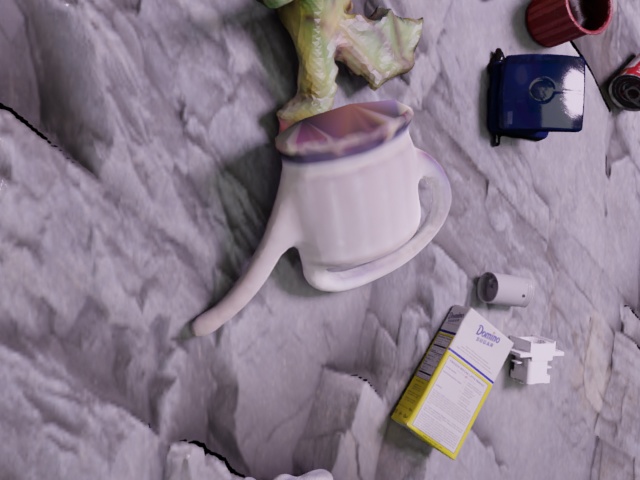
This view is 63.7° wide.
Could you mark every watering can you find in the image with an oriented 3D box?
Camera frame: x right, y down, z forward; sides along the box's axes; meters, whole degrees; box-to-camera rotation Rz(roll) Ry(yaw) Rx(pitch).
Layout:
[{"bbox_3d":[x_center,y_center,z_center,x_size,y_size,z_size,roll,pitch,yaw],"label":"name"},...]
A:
[{"bbox_3d":[0.002,-0.029,0.577,0.350,0.105,0.220,-21,119,-18],"label":"watering can"}]

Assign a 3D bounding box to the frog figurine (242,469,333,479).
[{"bbox_3d":[-0.028,0.330,0.585,0.160,0.122,0.137,16,93,14],"label":"frog figurine"}]

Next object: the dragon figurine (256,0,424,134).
[{"bbox_3d":[0.038,-0.301,0.628,0.240,0.123,0.413,35,78,-36],"label":"dragon figurine"}]
